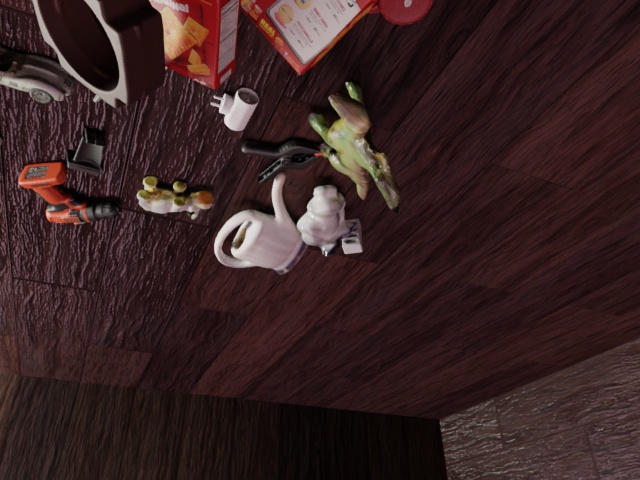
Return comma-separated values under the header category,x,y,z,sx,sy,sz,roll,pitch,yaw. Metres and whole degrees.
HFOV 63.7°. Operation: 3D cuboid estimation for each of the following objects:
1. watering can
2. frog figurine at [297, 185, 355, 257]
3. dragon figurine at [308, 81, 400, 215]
category,x,y,z,sx,sy,sz,roll,pitch,yaw
watering can,-0.118,-0.023,1.297,0.223,0.106,0.342,22,130,-32
frog figurine,0.004,-0.062,1.230,0.138,0.124,0.156,-34,126,-10
dragon figurine,0.084,-0.140,0.983,0.122,0.248,0.402,-26,140,3
